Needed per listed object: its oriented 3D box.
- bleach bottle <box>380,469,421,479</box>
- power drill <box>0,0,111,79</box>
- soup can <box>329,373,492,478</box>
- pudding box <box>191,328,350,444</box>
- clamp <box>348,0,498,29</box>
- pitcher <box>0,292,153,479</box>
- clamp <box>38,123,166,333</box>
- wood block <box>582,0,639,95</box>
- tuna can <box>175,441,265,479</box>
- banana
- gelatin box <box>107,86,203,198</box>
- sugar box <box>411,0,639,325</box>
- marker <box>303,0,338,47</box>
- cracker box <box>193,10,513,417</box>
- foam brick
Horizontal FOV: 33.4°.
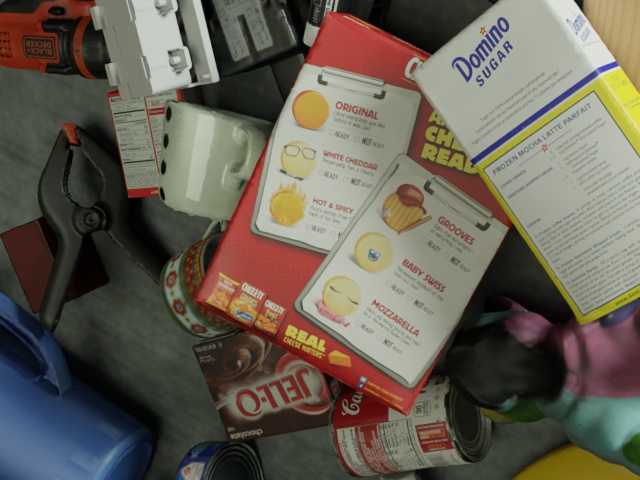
[{"bbox_3d":[0.099,0.295,0.814,0.103,0.068,0.251,-5,103,58],"label":"bleach bottle"},{"bbox_3d":[-0.189,-0.218,0.826,0.185,0.057,0.188,7,109,25],"label":"power drill"},{"bbox_3d":[0.067,0.137,0.788,0.102,0.068,0.068,-15,98,32],"label":"soup can"},{"bbox_3d":[-0.037,0.109,0.855,0.114,0.039,0.090,-16,98,33],"label":"pudding box"},{"bbox_3d":[0.047,-0.201,0.707,0.165,0.036,0.210,-21,96,35],"label":"clamp"},{"bbox_3d":[-0.272,0.149,0.956,0.243,0.145,0.149,28,161,15],"label":"pitcher"},{"bbox_3d":[-0.177,-0.012,0.885,0.120,0.039,0.171,-5,93,-13],"label":"clamp"},{"bbox_3d":[0.203,-0.122,0.611,0.091,0.090,0.206,16,113,26],"label":"wood block"},{"bbox_3d":[-0.084,0.210,0.889,0.034,0.086,0.086,-4,104,32],"label":"tuna can"},{"bbox_3d":[0.176,0.179,0.747,0.198,0.037,0.069,-31,58,41],"label":"banana"},{"bbox_3d":[-0.125,-0.081,0.850,0.073,0.030,0.089,-3,102,31],"label":"gelatin box"},{"bbox_3d":[0.138,-0.049,0.592,0.093,0.048,0.176,-36,82,34],"label":"sugar box"},{"bbox_3d":[0.009,-0.186,0.706,0.020,0.020,0.121,26,123,21],"label":"marker"},{"bbox_3d":[0.037,-0.018,0.701,0.164,0.072,0.214,28,105,5],"label":"cracker box"},{"bbox_3d":[-0.231,0.016,0.930,0.051,0.052,0.078,-17,97,33],"label":"foam brick"}]
